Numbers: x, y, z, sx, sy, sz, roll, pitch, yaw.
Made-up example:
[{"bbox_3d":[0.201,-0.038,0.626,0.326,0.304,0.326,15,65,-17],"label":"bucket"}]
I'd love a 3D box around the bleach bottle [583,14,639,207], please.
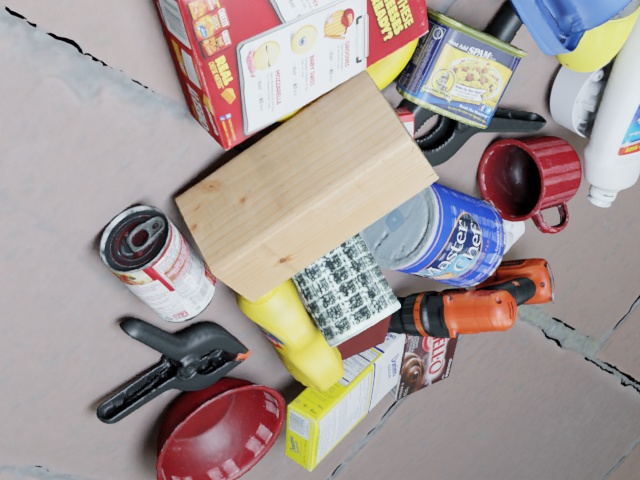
[{"bbox_3d":[0.351,-0.148,1.155,0.102,0.068,0.251,-8,128,-29],"label":"bleach bottle"}]

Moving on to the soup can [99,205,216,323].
[{"bbox_3d":[-0.143,0.024,0.959,0.068,0.069,0.102,-40,143,-5],"label":"soup can"}]

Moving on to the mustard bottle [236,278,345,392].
[{"bbox_3d":[-0.038,0.078,1.082,0.058,0.096,0.191,-38,142,-6],"label":"mustard bottle"}]

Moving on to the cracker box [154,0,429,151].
[{"bbox_3d":[-0.022,-0.195,0.859,0.213,0.072,0.164,-33,143,-15],"label":"cracker box"}]

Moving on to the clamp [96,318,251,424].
[{"bbox_3d":[-0.149,0.131,1.080,0.171,0.039,0.120,6,123,-45],"label":"clamp"}]

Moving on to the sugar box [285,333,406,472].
[{"bbox_3d":[0.030,0.179,1.245,0.176,0.048,0.093,-41,149,-39],"label":"sugar box"}]

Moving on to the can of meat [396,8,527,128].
[{"bbox_3d":[0.132,-0.161,1.013,0.102,0.057,0.084,17,107,-25],"label":"can of meat"}]

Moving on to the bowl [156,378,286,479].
[{"bbox_3d":[-0.118,0.204,1.163,0.161,0.055,0.162,-24,139,-24],"label":"bowl"}]

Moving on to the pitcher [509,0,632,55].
[{"bbox_3d":[0.180,-0.281,0.905,0.145,0.149,0.242,-43,140,9],"label":"pitcher"}]

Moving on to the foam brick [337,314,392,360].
[{"bbox_3d":[0.032,0.094,1.198,0.078,0.053,0.051,-19,137,-27],"label":"foam brick"}]

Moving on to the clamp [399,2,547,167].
[{"bbox_3d":[0.147,-0.129,1.098,0.210,0.036,0.164,-37,134,-6],"label":"clamp"}]

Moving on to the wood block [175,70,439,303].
[{"bbox_3d":[-0.011,-0.045,0.954,0.206,0.090,0.090,-34,151,8],"label":"wood block"}]

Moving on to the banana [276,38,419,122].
[{"bbox_3d":[0.019,-0.150,0.971,0.197,0.037,0.069,-34,123,-15],"label":"banana"}]

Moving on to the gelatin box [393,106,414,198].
[{"bbox_3d":[0.053,-0.081,1.037,0.073,0.030,0.089,-9,115,-15],"label":"gelatin box"}]

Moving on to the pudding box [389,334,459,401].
[{"bbox_3d":[0.128,0.138,1.337,0.089,0.039,0.113,-19,136,-29],"label":"pudding box"}]

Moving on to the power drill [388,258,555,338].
[{"bbox_3d":[0.176,0.071,1.251,0.187,0.185,0.057,-20,102,-50],"label":"power drill"}]

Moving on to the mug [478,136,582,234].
[{"bbox_3d":[0.244,-0.062,1.196,0.081,0.117,0.093,-14,164,-40],"label":"mug"}]

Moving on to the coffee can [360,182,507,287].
[{"bbox_3d":[0.119,-0.009,1.137,0.140,0.103,0.103,15,114,-49],"label":"coffee can"}]
